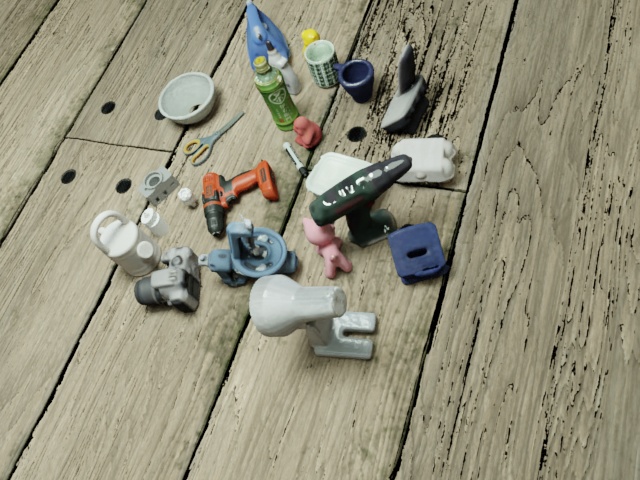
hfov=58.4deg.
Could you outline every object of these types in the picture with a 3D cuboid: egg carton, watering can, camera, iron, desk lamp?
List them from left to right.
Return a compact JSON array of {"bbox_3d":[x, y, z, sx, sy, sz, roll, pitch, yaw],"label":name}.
[{"bbox_3d":[-0.456,0.002,1.339,0.172,0.194,0.101,-1,62,17],"label":"watering can"},{"bbox_3d":[-0.355,0.092,1.315,0.136,0.101,0.143,-10,60,12],"label":"camera"},{"bbox_3d":[-0.172,-0.593,1.606,0.118,0.142,0.258,-21,59,5],"label":"iron"},{"bbox_3d":[-0.010,0.146,1.116,0.202,0.214,0.118,0,63,17],"label":"desk lamp"},{"bbox_3d":[0.233,-0.177,1.302,0.150,0.069,0.107,0,63,17],"label":"egg carton"}]

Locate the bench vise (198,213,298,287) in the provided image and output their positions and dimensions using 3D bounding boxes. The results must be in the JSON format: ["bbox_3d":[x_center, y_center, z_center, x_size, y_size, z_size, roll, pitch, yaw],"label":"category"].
[{"bbox_3d":[-0.169,0.032,1.221,0.207,0.220,0.121,-23,58,4],"label":"bench vise"}]

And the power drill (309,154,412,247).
[{"bbox_3d":[0.098,-0.075,1.206,0.229,0.209,0.075,-24,58,3],"label":"power drill"}]

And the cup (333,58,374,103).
[{"bbox_3d":[0.088,-0.399,1.450,0.117,0.095,0.092,30,75,28],"label":"cup"}]

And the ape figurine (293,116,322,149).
[{"bbox_3d":[-0.038,-0.273,1.422,0.076,0.092,0.077,-13,60,10],"label":"ape figurine"}]

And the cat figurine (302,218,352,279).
[{"bbox_3d":[0.011,0.004,1.242,0.067,0.118,0.127,-26,58,2],"label":"cat figurine"}]

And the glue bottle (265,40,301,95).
[{"bbox_3d":[-0.106,-0.453,1.492,0.078,0.173,0.037,23,71,26],"label":"glue bottle"}]

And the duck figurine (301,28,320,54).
[{"bbox_3d":[-0.015,-0.532,1.558,0.077,0.086,0.104,-37,58,-5],"label":"duck figurine"}]

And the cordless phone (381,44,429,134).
[{"bbox_3d":[0.190,-0.352,1.341,0.094,0.185,0.148,13,67,23],"label":"cordless phone"}]

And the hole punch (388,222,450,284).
[{"bbox_3d":[0.204,0.028,1.187,0.108,0.091,0.101,-16,59,8],"label":"hole punch"}]

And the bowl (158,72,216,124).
[{"bbox_3d":[-0.356,-0.380,1.586,0.167,0.075,0.167,-7,61,13],"label":"bowl"}]
